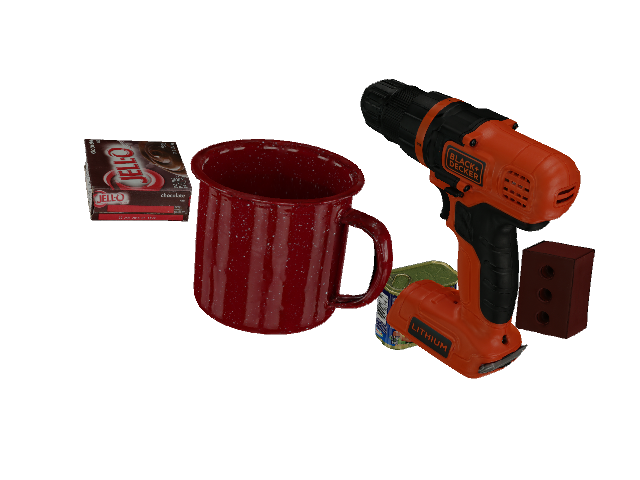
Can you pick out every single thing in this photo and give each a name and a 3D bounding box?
[{"bbox_3d":[0.216,0.045,0.983,0.053,0.078,0.051,11,17,32],"label":"foam brick"},{"bbox_3d":[0.118,0.080,1.317,0.101,0.084,0.057,-11,31,-26],"label":"can of meat"},{"bbox_3d":[-0.174,-0.057,0.999,0.090,0.039,0.113,1,26,-17],"label":"pudding box"},{"bbox_3d":[0.092,-0.010,0.763,0.057,0.188,0.185,-22,39,-33],"label":"power drill"},{"bbox_3d":[-0.016,0.001,0.578,0.117,0.081,0.093,16,26,19],"label":"mug"}]
